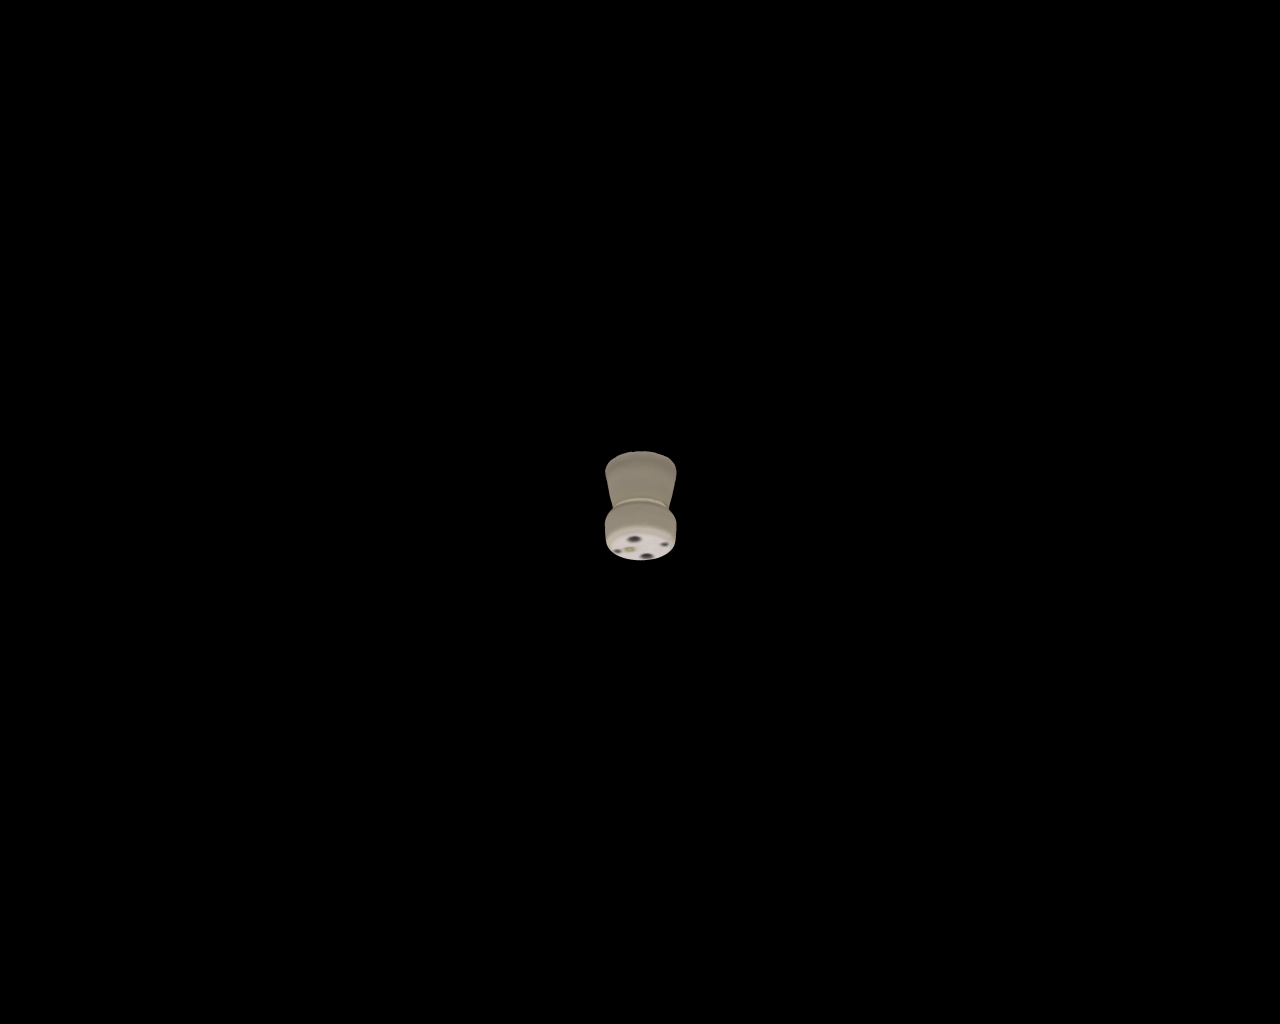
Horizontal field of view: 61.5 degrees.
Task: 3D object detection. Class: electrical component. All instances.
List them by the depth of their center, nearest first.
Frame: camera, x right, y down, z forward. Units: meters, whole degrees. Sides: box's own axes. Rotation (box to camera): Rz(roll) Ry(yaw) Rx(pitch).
[{"bbox_3d":[0.001,-0.003,0.650,0.045,0.055,0.044,0,-29,0],"label":"electrical component"}]
